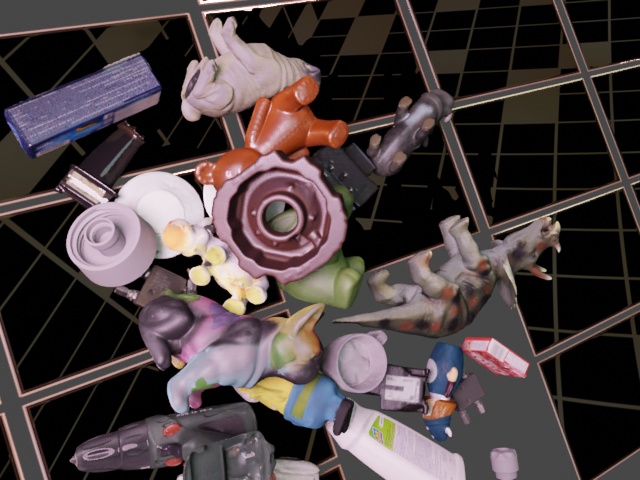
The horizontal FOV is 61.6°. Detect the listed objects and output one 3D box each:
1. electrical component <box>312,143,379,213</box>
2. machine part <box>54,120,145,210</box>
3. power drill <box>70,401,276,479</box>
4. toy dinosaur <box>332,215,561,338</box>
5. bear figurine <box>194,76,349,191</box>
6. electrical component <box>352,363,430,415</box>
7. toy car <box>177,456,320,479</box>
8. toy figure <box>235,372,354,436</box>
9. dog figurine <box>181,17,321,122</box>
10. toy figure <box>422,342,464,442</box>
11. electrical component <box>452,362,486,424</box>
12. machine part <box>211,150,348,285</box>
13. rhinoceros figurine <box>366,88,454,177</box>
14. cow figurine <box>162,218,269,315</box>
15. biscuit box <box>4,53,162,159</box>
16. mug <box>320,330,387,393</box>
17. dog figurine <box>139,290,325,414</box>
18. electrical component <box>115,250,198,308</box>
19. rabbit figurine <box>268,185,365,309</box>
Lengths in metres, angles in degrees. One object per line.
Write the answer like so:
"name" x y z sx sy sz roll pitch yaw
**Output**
"electrical component" 0.025 -0.095 0.875 0.115 0.058 0.134 47 68 -9
"machine part" -0.303 -0.106 0.761 0.084 0.039 0.139 31 72 -5
"power drill" -0.165 0.261 0.653 0.232 0.207 0.086 -4 83 -33
"toy dinosaur" 0.216 0.085 0.889 0.405 0.131 0.192 -35 93 -17
"bear figurine" -0.074 -0.129 0.777 0.196 0.132 0.120 -51 121 -22
"electrical component" 0.112 0.233 0.847 0.119 0.047 0.075 0 76 9
"toy car" -0.097 0.340 0.745 0.202 0.056 0.073 9 77 -20
"toy figure" -0.038 0.207 0.756 0.180 0.082 0.089 19 58 15
"dog figurine" -0.102 -0.230 0.838 0.190 0.121 0.172 27 105 -33
"toy figure" 0.197 0.246 0.874 0.058 0.064 0.154 10 78 18
"electrical component" 0.245 0.258 0.911 0.063 0.021 0.094 -24 89 -23
"machine part" -0.050 -0.031 0.716 0.179 0.056 0.179 2 104 8
"rhinoceros figurine" 0.159 -0.184 0.918 0.073 0.112 0.190 38 81 19
"cow figurine" -0.144 0.023 0.766 0.068 0.098 0.167 -39 104 19
"biscuit box" -0.328 -0.188 0.754 0.203 0.059 0.062 -33 93 -24
"mug" 0.046 0.173 0.805 0.080 0.107 0.109 49 63 -9
"dog figurine" -0.100 0.120 0.698 0.219 0.108 0.191 -27 73 -9
"electrical component" -0.223 0.065 0.754 0.102 0.045 0.078 33 69 -12
"rabbit figurine" -0.002 -0.002 0.807 0.159 0.121 0.170 11 104 17
